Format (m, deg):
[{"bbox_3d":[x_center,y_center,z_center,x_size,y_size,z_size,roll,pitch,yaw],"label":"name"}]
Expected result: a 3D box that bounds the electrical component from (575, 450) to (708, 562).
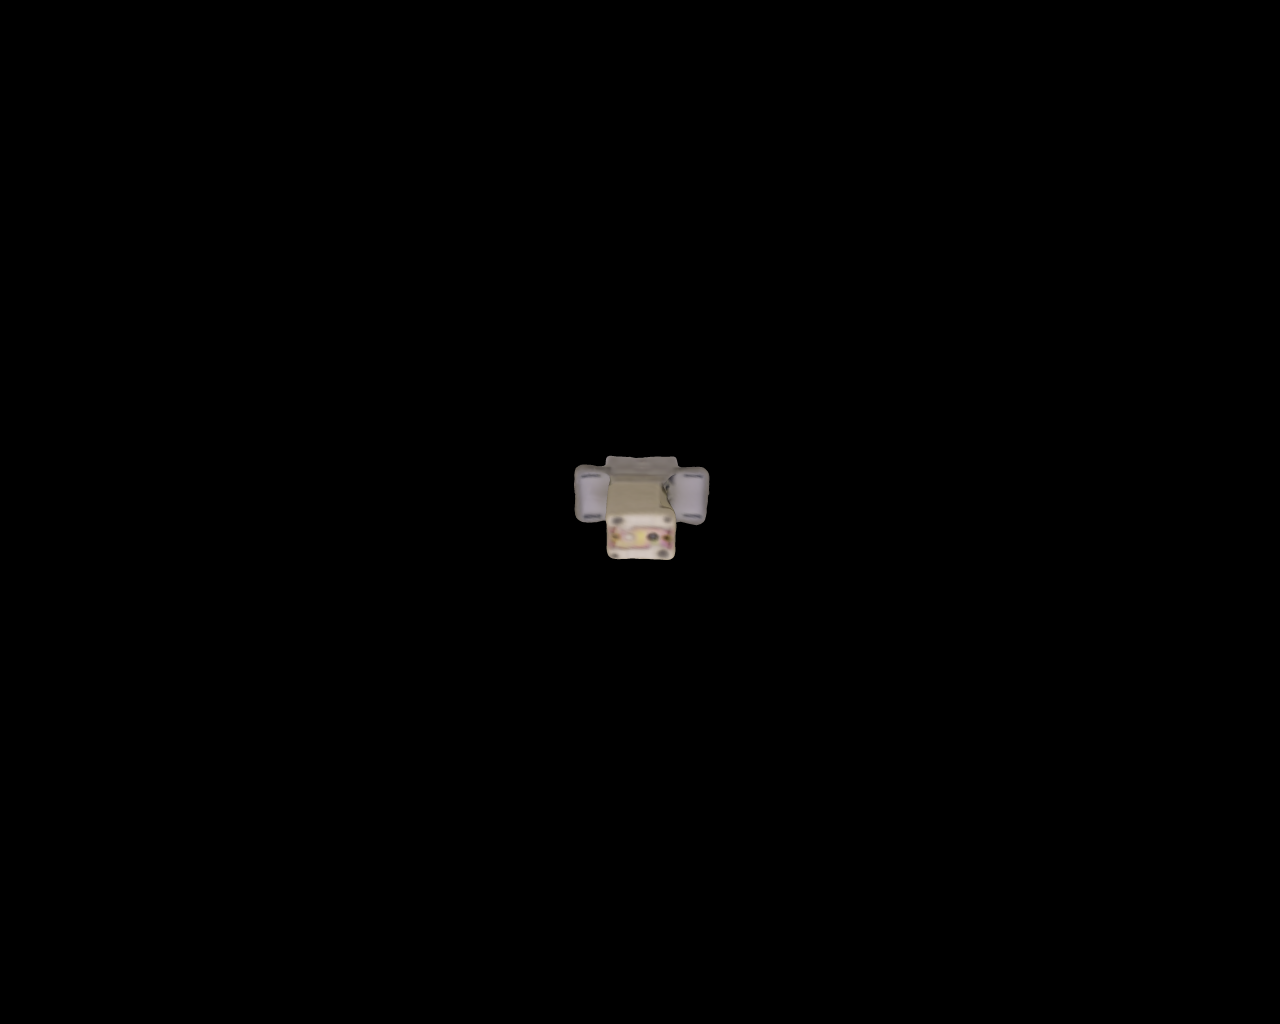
[{"bbox_3d":[0.001,-0.003,0.650,0.081,0.042,0.064,0,37,0],"label":"electrical component"}]
